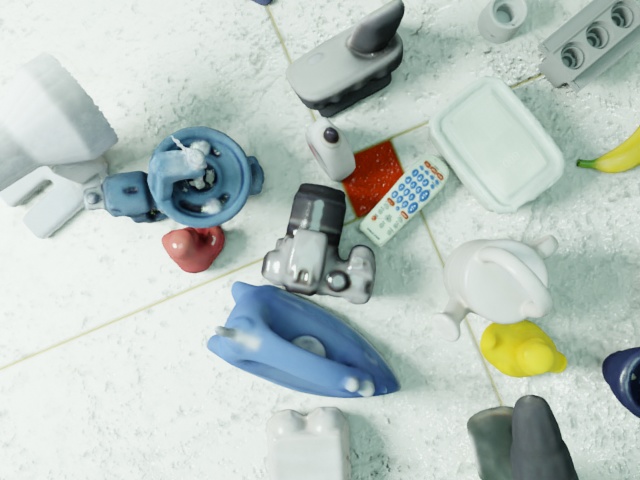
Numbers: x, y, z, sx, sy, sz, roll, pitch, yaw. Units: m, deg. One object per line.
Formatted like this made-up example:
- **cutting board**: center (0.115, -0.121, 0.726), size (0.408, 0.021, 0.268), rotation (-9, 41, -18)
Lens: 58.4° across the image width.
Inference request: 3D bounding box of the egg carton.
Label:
- **egg carton**: center (-0.013, 0.290, 0.735), size (0.107, 0.069, 0.150), rotation (-4, 90, 0)

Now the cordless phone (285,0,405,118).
- **cordless phone**: center (0.031, -0.225, 0.681), size (0.147, 0.185, 0.094), rotation (-33, 89, 0)

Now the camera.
- **camera**: center (0.007, 0.003, 0.722), size (0.143, 0.101, 0.137), rotation (12, 90, 0)

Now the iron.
- **iron**: center (-0.011, 0.144, 0.700), size (0.258, 0.141, 0.119), rotation (23, 90, 0)

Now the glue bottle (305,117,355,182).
- **glue bottle**: center (0.012, -0.114, 0.686), size (0.037, 0.173, 0.078), rotation (-37, 89, 0)

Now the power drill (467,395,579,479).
- **power drill**: center (0.238, 0.269, 0.666), size (0.075, 0.208, 0.230), rotation (-15, 89, 0)

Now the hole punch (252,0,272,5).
- **hole punch**: center (-0.093, -0.372, 0.729), size (0.101, 0.091, 0.109), rotation (25, 90, 0)

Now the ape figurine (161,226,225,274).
- **ape figurine**: center (-0.165, 0.005, 0.726), size (0.078, 0.092, 0.076), rotation (12, 89, 0)

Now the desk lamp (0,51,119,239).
- **desk lamp**: center (-0.323, -0.099, 0.665), size (0.203, 0.213, 0.118), rotation (-43, 89, 0)

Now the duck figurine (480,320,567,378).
- **duck figurine**: center (0.261, 0.143, 0.728), size (0.104, 0.086, 0.077), rotation (18, 90, 0)

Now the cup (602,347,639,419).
- **cup**: center (0.409, 0.184, 0.724), size (0.091, 0.095, 0.118), rotation (-31, 89, 0)

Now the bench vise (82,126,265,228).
- **bench vise**: center (-0.173, -0.057, 0.662), size (0.207, 0.219, 0.121), rotation (-29, 89, 0)

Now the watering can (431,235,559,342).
- **watering can**: center (0.210, 0.054, 0.675), size (0.101, 0.194, 0.173), rotation (31, 90, 1)
